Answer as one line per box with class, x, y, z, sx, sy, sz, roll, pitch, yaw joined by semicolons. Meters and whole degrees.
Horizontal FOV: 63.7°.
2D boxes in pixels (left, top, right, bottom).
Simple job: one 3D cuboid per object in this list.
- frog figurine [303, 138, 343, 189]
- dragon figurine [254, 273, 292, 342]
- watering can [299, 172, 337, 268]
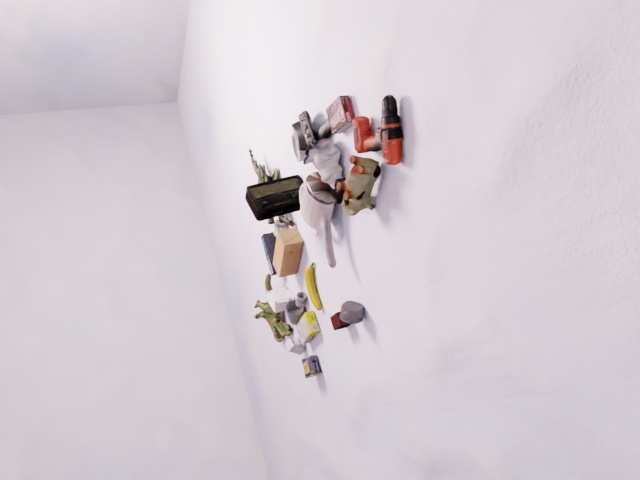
frog figurine;0.031;-0.256;1.718;0.160;0.125;0.134;38;139;3
dragon figurine;-0.208;0.363;2.530;0.246;0.124;0.400;42;144;26
watering can;0.005;-0.091;1.799;0.219;0.104;0.355;106;147;-45
